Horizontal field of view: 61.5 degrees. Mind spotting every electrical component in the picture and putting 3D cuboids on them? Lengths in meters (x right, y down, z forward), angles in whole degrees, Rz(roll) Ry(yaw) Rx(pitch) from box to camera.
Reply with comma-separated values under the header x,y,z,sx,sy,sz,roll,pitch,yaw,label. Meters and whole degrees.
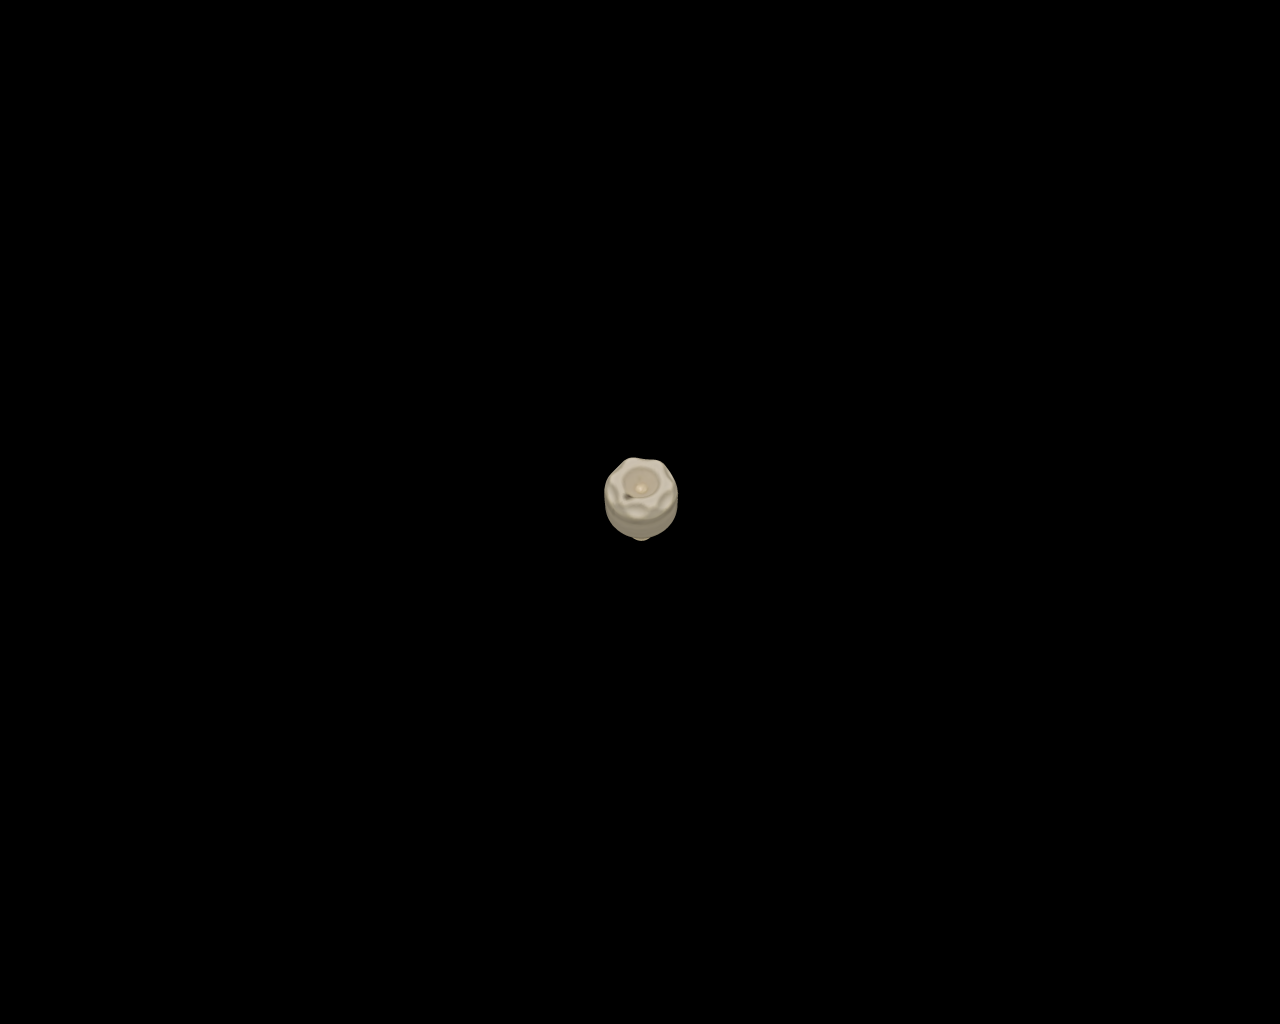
x,y,z,sx,sy,sz,roll,pitch,yaw,label
0.001,-0.003,0.650,0.043,0.043,0.062,0,-31,0,electrical component
